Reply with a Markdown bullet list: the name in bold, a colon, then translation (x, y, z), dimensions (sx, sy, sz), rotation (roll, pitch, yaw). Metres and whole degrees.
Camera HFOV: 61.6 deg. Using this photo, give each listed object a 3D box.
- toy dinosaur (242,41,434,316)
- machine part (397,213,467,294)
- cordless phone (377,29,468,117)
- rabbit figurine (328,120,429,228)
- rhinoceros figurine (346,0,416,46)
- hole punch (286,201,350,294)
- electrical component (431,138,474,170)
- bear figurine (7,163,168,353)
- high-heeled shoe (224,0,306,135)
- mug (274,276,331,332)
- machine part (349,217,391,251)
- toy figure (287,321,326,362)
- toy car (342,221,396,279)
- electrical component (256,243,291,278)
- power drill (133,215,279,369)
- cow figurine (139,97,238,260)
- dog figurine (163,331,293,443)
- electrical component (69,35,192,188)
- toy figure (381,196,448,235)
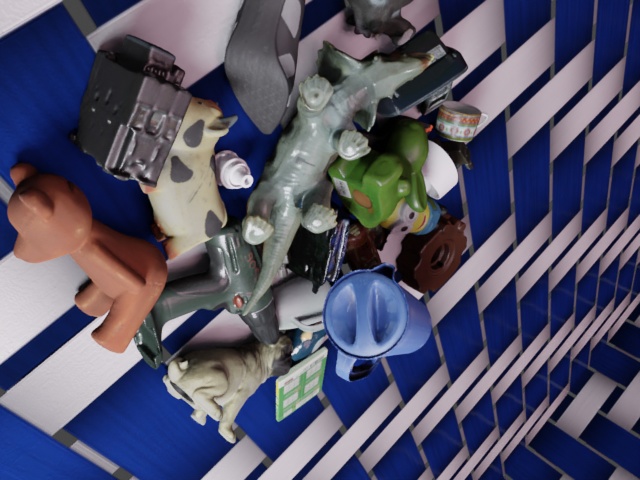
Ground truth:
- **toy dinosaur**: translation (-0.017, -0.103, 0.725), dimensions (0.131, 0.192, 0.404), rotation (31, 108, -9)
- **machine part**: translation (0.239, 0.028, 1.129), dimensions (0.179, 0.056, 0.179), rotation (-25, 131, -32)
- **cordless phone**: translation (0.152, -0.233, 0.866), dimensions (0.146, 0.089, 0.184), rotation (-33, 168, 1)
- **rabbit figurine**: translation (0.118, -0.106, 0.830), dimensions (0.170, 0.121, 0.158), rotation (-46, 131, -23)
- **rhinoceros figurine**: translation (0.073, -0.333, 0.725), dimensions (0.190, 0.073, 0.112), rotation (20, 98, -49)
- **hole punch**: translation (-0.002, -0.003, 0.832), dimensions (0.092, 0.116, 0.142), rotation (-12, 123, -49)
- **electrical component**: translation (0.240, -0.152, 1.012), dimensions (0.102, 0.078, 0.045), rotation (39, 61, -55)
- **bear figurine**: translation (-0.264, 0.018, 0.578), dimensions (0.132, 0.120, 0.195), rotation (-52, 138, -2)
- **high-heeled shoe**: translation (-0.054, -0.265, 0.669), dimensions (0.248, 0.086, 0.145), rotation (97, 13, -51)
- **mug**: translation (-0.033, 0.112, 0.880), dimensions (0.107, 0.110, 0.080), rotation (-17, 137, -21)
- **machine part**: translation (0.065, -0.005, 0.952), dimensions (0.139, 0.039, 0.084), rotation (-5, 110, -41)
- **toy figure**: translation (-0.003, 0.148, 0.962), dimensions (0.154, 0.064, 0.057), rotation (-45, 115, -8)
- **toy car**: translation (0.082, 0.043, 0.932), dimensions (0.089, 0.053, 0.201), rotation (-42, 139, -15)
- **electrical component**: translation (-0.078, 0.016, 0.807), dimensions (0.021, 0.063, 0.093), rotation (-76, 160, -59)
- **power drill**: translation (-0.155, 0.095, 0.750), dimensions (0.207, 0.086, 0.231), rotation (-23, 122, -27)
- **cow figurine**: translation (-0.158, -0.086, 0.644), dimensions (0.127, 0.086, 0.194), rotation (-24, 127, -25)
- **dog figurine**: translation (-0.134, 0.187, 0.842), dimensions (0.190, 0.121, 0.172), rotation (-51, 145, -30)
- **electrical component**: translation (-0.194, -0.137, 0.552), dimensions (0.058, 0.115, 0.134), rotation (10, 107, -52)
- **toy figure**: translation (0.162, -0.049, 0.988), dimensions (0.180, 0.089, 0.082), rotation (-5, 104, -53)
